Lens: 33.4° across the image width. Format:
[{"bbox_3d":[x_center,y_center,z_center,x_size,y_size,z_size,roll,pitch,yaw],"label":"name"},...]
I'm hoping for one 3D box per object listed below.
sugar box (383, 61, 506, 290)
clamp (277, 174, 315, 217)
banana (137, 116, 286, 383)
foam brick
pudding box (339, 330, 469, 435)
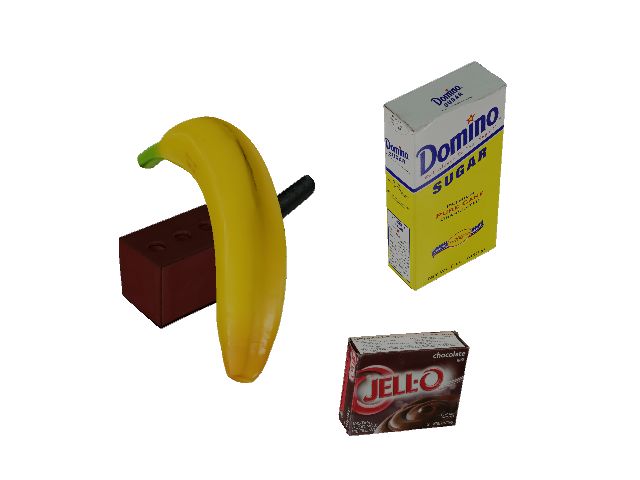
[{"bbox_3d":[0.101,-0.048,0.866,0.093,0.176,0.048,-28,51,-20],"label":"sugar box"},{"bbox_3d":[-0.066,-0.025,1.211,0.120,0.039,0.171,-7,42,5],"label":"clamp"},{"bbox_3d":[-0.050,-0.013,0.569,0.037,0.070,0.198,14,30,-32],"label":"banana"},{"bbox_3d":[-0.098,0.017,0.763,0.078,0.051,0.053,-25,42,-36],"label":"foam brick"},{"bbox_3d":[0.078,0.134,1.008,0.113,0.090,0.039,-4,28,-19],"label":"pudding box"}]
